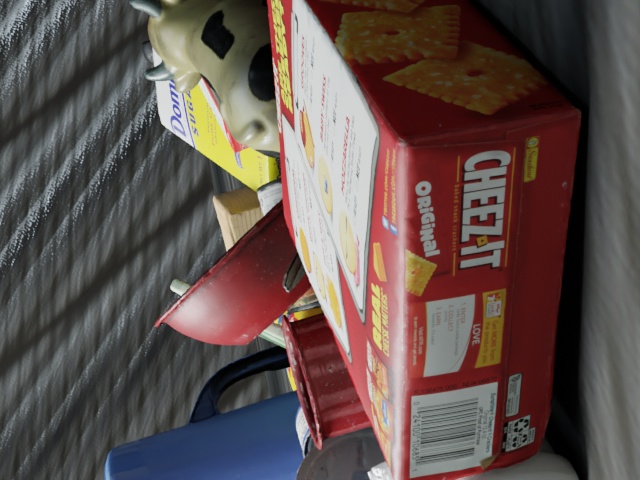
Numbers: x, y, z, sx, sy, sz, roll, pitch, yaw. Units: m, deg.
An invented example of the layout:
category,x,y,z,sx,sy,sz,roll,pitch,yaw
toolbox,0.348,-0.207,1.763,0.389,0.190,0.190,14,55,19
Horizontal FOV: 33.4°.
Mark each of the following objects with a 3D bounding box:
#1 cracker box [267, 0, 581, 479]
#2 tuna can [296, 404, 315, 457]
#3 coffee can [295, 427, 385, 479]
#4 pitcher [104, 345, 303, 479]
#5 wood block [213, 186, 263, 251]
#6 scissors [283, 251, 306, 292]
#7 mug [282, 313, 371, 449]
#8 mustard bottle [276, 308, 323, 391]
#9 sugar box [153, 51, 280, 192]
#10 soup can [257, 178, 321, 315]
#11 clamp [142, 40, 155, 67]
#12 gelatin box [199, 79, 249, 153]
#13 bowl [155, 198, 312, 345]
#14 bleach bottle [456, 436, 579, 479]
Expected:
category,x,y,z,sx,sy,sz,roll,pitch,yaw
cracker box,0.033,-0.028,0.467,0.214,0.072,0.164,-114,17,-54
tuna can,0.025,0.142,0.819,0.034,0.086,0.086,-110,9,-48
coffee can,0.040,0.222,0.796,0.103,0.102,0.140,-113,11,-48
pitcher,-0.058,0.193,0.923,0.149,0.242,0.145,-110,7,-62
wood block,-0.038,-0.002,0.979,0.206,0.090,0.090,-145,41,-78
scissors,0.004,-0.032,0.645,0.201,0.016,0.096,-28,-64,-75
mug,0.026,0.094,0.731,0.117,0.081,0.093,83,169,-45
mustard bottle,-0.009,0.105,1.077,0.192,0.058,0.096,-114,29,-57
sugar box,-0.081,-0.113,0.911,0.176,0.048,0.093,33,135,40
soup can,-0.005,0.001,0.834,0.068,0.068,0.102,134,122,-81
clamp,-0.093,-0.145,1.051,0.036,0.164,0.210,2,122,35
gelatin box,-0.073,-0.118,0.801,0.089,0.030,0.073,63,174,10
bowl,-0.037,0.022,0.734,0.055,0.162,0.162,47,172,-2
bleach bottle,0.054,0.065,0.558,0.251,0.068,0.102,-109,16,-52
